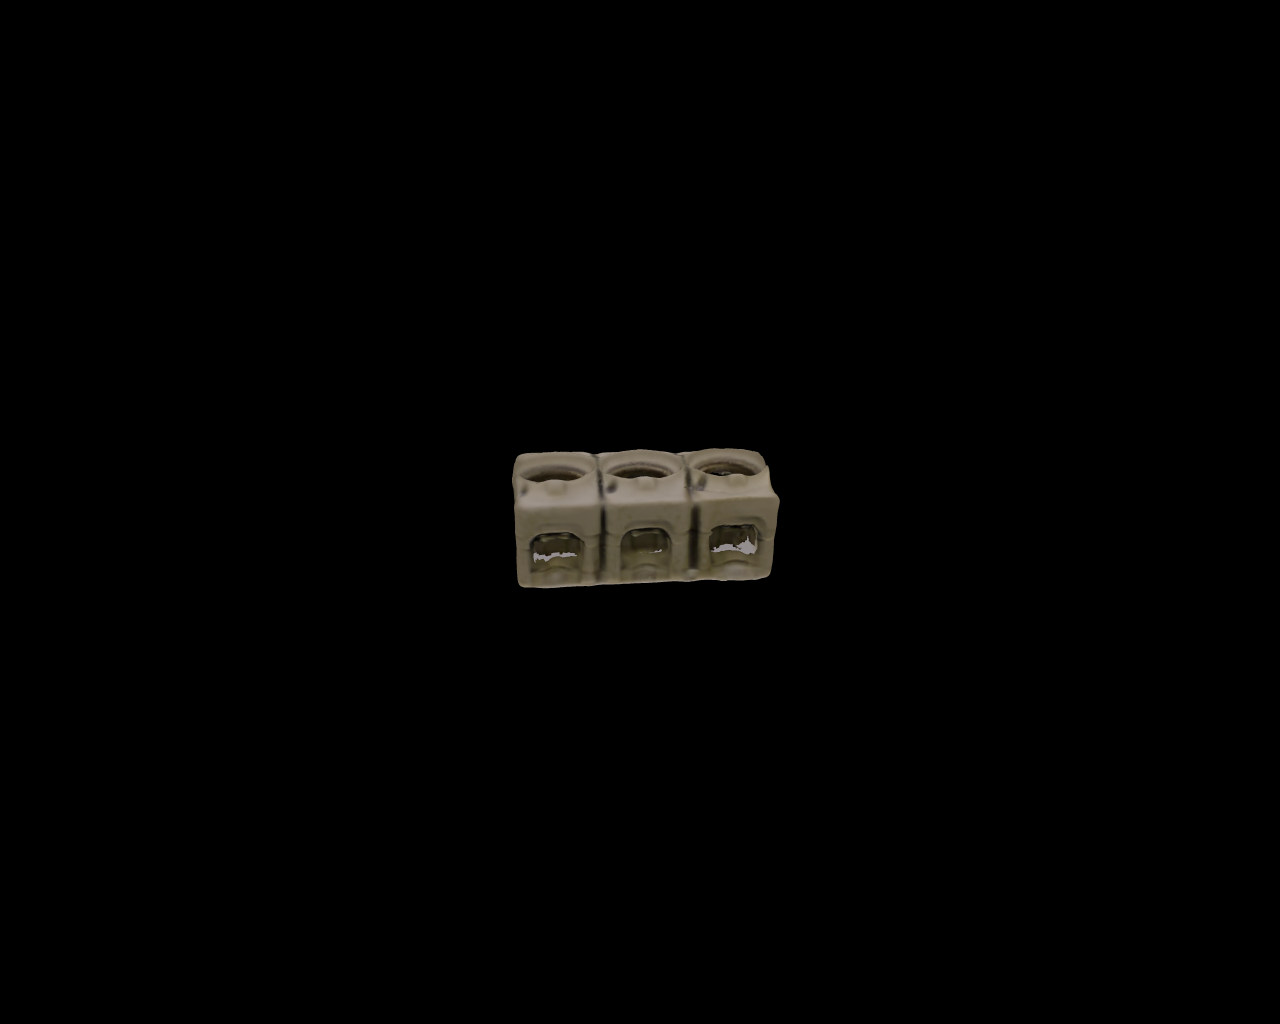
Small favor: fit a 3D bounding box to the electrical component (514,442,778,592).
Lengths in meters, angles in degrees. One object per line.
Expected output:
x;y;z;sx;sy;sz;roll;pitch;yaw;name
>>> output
0.001;-0.003;0.650;0.150;0.061;0.090;-2;24;-5;electrical component
